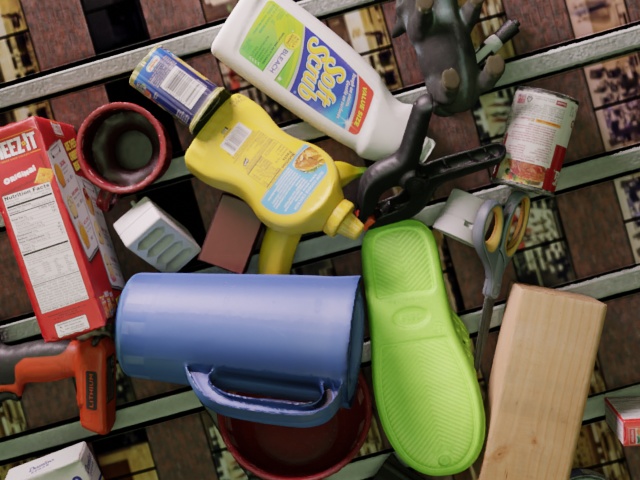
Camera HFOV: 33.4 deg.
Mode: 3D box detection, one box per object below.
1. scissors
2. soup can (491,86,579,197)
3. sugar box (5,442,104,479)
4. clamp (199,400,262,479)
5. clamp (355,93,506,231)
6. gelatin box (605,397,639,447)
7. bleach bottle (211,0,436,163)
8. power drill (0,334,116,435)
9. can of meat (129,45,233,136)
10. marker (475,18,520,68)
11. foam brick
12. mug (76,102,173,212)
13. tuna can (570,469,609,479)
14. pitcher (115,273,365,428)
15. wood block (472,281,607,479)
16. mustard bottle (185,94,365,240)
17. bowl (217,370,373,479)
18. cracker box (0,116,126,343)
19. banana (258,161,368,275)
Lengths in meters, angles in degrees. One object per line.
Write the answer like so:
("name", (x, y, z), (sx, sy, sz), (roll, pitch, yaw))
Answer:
("scissors", (0.173, 0.042, 1.122), (0.016, 0.096, 0.202), (21, 93, 40))
("soup can", (0.224, -0.102, 1.113), (0.068, 0.068, 0.102), (15, 93, 1))
("sugar box", (-0.259, 0.312, 1.145), (0.093, 0.048, 0.176), (-22, 109, 5))
("clamp", (-0.071, 0.258, 1.160), (0.210, 0.036, 0.164), (14, 91, 2))
("clamp", (0.106, -0.068, 1.103), (0.120, 0.039, 0.172), (25, 128, -20))
("gelatin box", (0.343, 0.189, 1.114), (0.073, 0.089, 0.030), (-3, 97, 2))
("bleach bottle", (0.015, -0.166, 1.121), (0.251, 0.068, 0.102), (33, 94, -2))
("power drill", (-0.318, 0.168, 1.154), (0.187, 0.057, 0.184), (2, 97, 1))
("can of meat", (-0.142, -0.155, 1.108), (0.084, 0.102, 0.057), (37, 93, 2))
("marker", (0.165, -0.191, 1.134), (0.121, 0.020, 0.020), (-42, 91, 4))
("foam brick", (-0.091, -0.008, 1.137), (0.051, 0.053, 0.078), (21, 93, 1))
("mug", (-0.205, -0.084, 1.123), (0.093, 0.081, 0.117), (20, 94, 1))
("tuna can", (0.284, 0.291, 1.149), (0.086, 0.034, 0.086), (0, 93, 2))
("pitcher", (-0.078, 0.101, 1.068), (0.243, 0.149, 0.145), (3, 89, 8))
("wood block", (0.227, 0.154, 1.116), (0.090, 0.091, 0.206), (11, 93, 1))
("mustard bottle", (-0.037, -0.061, 1.094), (0.192, 0.058, 0.096), (35, 75, 8))
("bowl", (-0.026, 0.187, 1.125), (0.162, 0.055, 0.162), (-1, 60, 1))
("cracker box", (-0.267, -0.011, 1.089), (0.072, 0.164, 0.214), (-19, 93, 1))
("banana", (-0.020, -0.012, 1.142), (0.069, 0.037, 0.198), (35, 94, 1))
